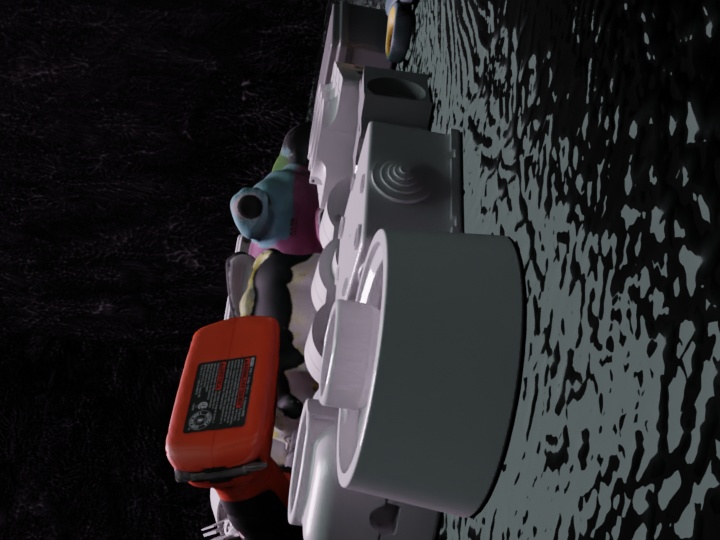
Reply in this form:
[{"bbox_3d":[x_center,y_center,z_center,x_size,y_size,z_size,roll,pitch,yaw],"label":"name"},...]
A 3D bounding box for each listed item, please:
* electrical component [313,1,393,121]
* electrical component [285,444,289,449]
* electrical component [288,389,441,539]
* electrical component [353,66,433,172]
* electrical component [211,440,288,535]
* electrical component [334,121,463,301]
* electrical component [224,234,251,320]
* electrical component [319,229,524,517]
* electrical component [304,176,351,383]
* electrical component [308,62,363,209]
[{"bbox_3d":[-0.006,-0.169,0.958,0.108,0.056,0.108,-91,12,-58],"label":"electrical component"},{"bbox_3d":[-0.046,0.132,0.861,0.035,0.061,0.035,-172,90,-84],"label":"electrical component"},{"bbox_3d":[0.001,0.091,0.490,0.095,0.059,0.053,-105,25,-76],"label":"electrical component"},{"bbox_3d":[0.019,-0.088,0.678,0.081,0.042,0.063,-89,7,-58],"label":"electrical component"},{"bbox_3d":[-0.073,0.186,0.883,0.064,0.099,0.099,-120,39,-71],"label":"electrical component"},{"bbox_3d":[0.017,-0.015,0.545,0.099,0.048,0.099,107,170,-49],"label":"electrical component"},{"bbox_3d":[-0.075,0.027,1.065,0.056,0.109,0.108,106,171,-65],"label":"electrical component"},{"bbox_3d":[0.017,0.035,0.409,0.108,0.060,0.108,-171,90,-84],"label":"electrical component"},{"bbox_3d":[0.000,0.000,0.665,0.073,0.052,0.138,111,167,-62],"label":"electrical component"},{"bbox_3d":[-0.002,-0.100,0.792,0.150,0.062,0.089,-103,22,-74],"label":"electrical component"}]
